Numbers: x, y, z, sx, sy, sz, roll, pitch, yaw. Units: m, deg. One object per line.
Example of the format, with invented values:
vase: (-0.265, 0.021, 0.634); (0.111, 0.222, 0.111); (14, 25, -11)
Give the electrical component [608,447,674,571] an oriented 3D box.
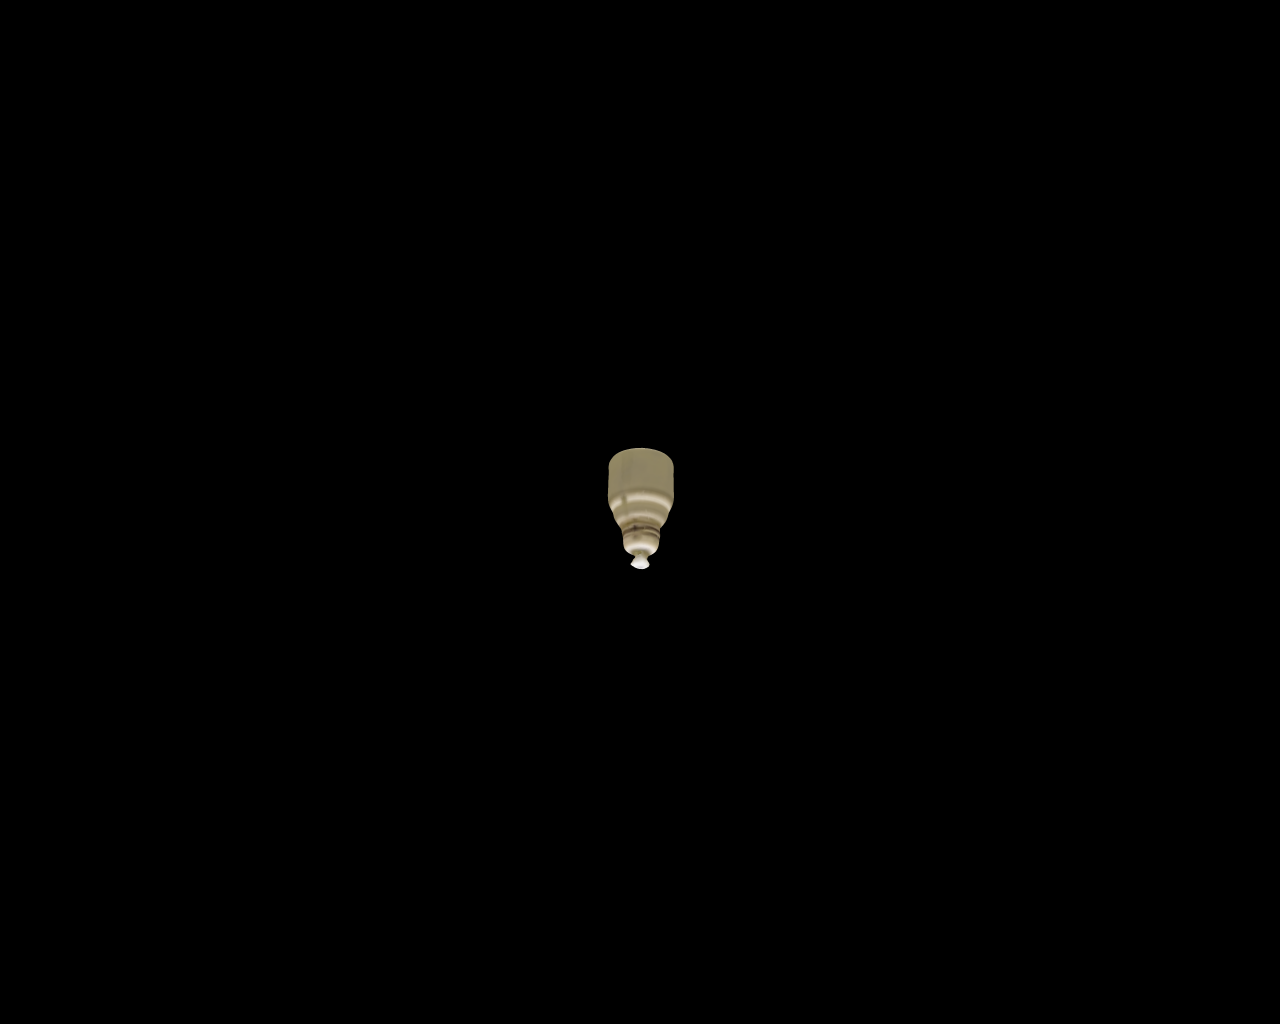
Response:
electrical component: (0.001, -0.003, 0.650); (0.040, 0.078, 0.040); (0, -26, 0)
